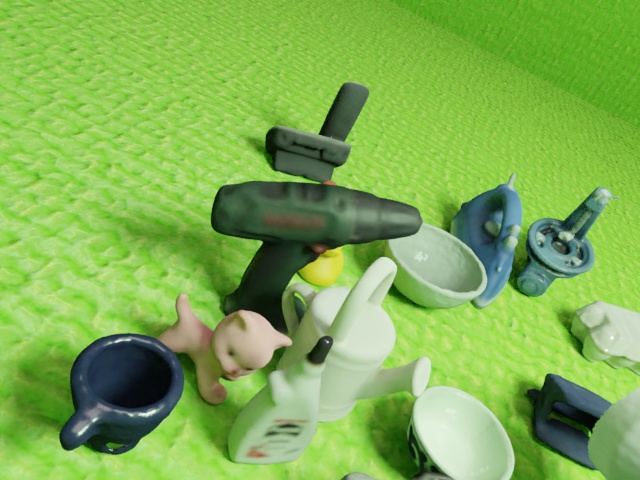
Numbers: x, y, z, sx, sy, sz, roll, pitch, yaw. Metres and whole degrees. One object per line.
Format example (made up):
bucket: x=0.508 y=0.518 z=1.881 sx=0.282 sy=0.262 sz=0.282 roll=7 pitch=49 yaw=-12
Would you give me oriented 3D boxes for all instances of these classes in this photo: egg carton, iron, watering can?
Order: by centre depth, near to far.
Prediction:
watering can: x=0.036 y=0.100 z=0.607 sx=0.173 sy=0.194 sz=0.101 roll=25 pitch=34 yaw=-1
egg carton: x=0.490 y=0.161 z=0.938 sx=0.150 sy=0.069 sz=0.107 roll=16 pitch=35 yaw=-15
iron: x=0.302 y=-0.008 z=0.974 sx=0.118 sy=0.141 sz=0.258 roll=24 pitch=34 yaw=-3

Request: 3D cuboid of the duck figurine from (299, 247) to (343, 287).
duck figurine: x=0.007 y=0.003 z=0.815 sx=0.078 sy=0.086 sz=0.104 roll=15 pitch=35 yaw=-15

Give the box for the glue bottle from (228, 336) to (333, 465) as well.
glue bottle: x=-0.026 y=0.146 z=0.525 sx=0.078 sy=0.173 sz=0.037 roll=6 pitch=39 yaw=-27

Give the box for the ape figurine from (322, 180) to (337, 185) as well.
ape figurine: x=-0.001 y=-0.052 z=0.877 sx=0.077 sy=0.092 sz=0.076 roll=31 pitch=34 yaw=7

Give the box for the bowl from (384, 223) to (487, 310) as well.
bowl: x=0.162 y=0.049 z=0.865 sx=0.168 sy=0.074 sz=0.167 roll=18 pitch=35 yaw=-13

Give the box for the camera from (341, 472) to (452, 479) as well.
camera: x=0.080 y=0.277 z=0.486 sx=0.143 sy=0.100 sz=0.136 roll=15 pitch=36 yaw=-17

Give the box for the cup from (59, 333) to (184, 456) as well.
cup: x=-0.178 y=0.150 z=0.489 sx=0.091 sy=0.095 sz=0.118 roll=30 pitch=34 yaw=6

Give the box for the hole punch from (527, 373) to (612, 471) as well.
hole punch: x=0.338 y=0.220 z=0.740 sx=0.108 sy=0.091 sz=0.101 roll=27 pitch=34 yaw=2

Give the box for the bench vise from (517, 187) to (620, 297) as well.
bench vise: x=0.431 y=-0.021 z=1.007 sx=0.121 sy=0.219 sz=0.207 roll=27 pitch=34 yaw=2

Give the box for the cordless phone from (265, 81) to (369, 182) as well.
cordless phone: x=-0.004 y=-0.202 z=0.991 sx=0.148 sy=0.185 sz=0.094 roll=9 pitch=38 yaw=-24

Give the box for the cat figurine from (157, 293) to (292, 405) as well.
cat figurine: x=-0.100 y=0.101 z=0.586 sx=0.127 sy=0.117 sz=0.067 roll=31 pitch=34 yaw=7

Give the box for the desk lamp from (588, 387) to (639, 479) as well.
desk lamp: x=0.328 y=0.276 z=0.550 sx=0.118 sy=0.213 sz=0.203 roll=13 pitch=36 yaw=-19

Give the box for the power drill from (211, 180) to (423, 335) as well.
power drill: x=-0.022 y=0.020 z=0.664 sx=0.230 sy=0.208 sz=0.075 roll=13 pitch=36 yaw=-19
